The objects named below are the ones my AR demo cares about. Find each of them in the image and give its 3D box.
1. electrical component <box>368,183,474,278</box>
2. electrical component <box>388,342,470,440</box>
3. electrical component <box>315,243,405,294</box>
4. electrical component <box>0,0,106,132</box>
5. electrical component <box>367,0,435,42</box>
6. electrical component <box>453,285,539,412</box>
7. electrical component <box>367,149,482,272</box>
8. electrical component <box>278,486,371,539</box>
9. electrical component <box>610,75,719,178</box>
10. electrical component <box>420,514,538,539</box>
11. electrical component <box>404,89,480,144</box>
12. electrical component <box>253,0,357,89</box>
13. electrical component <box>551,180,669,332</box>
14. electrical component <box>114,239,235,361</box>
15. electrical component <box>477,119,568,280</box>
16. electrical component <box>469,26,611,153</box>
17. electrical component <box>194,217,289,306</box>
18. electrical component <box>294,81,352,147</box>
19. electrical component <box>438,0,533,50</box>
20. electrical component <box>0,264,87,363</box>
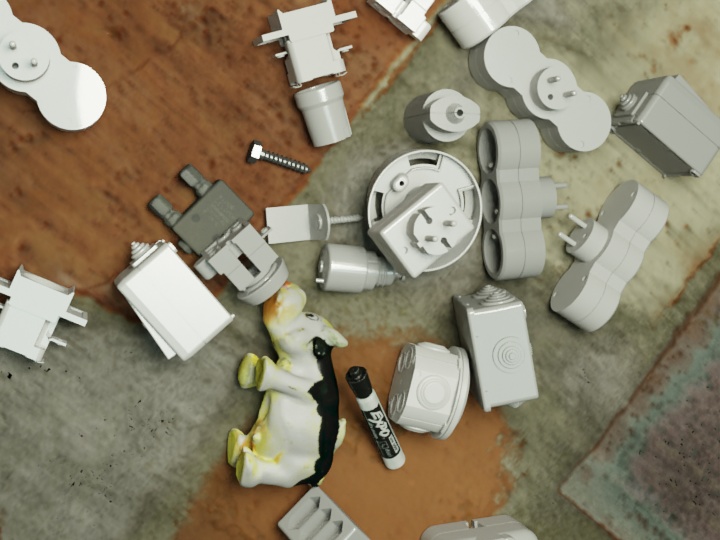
[{"bbox_3d":[0.054,-0.031,0.845,0.066,0.077,0.047,-40,103,-10],"label":"electrical component"},{"bbox_3d":[0.059,0.101,0.914,0.051,0.080,0.080,14,90,-10],"label":"electrical component"},{"bbox_3d":[0.000,0.000,0.910,0.078,0.040,0.040,5,93,-16],"label":"electrical component"},{"bbox_3d":[-0.253,-0.160,0.812,0.138,0.074,0.052,40,83,-14],"label":"electrical component"},{"bbox_3d":[0.042,-0.234,0.902,0.066,0.048,0.055,37,92,-14],"label":"electrical component"},{"bbox_3d":[0.116,0.065,0.917,0.048,0.099,0.099,-11,97,-2],"label":"electrical component"},{"bbox_3d":[0.052,-0.053,0.905,0.099,0.064,0.099,-2,104,-6],"label":"electrical component"},{"bbox_3d":[-0.020,0.233,0.913,0.047,0.066,0.076,-45,133,-8],"label":"electrical component"},{"bbox_3d":[0.273,-0.134,0.964,0.096,0.062,0.061,37,84,-15],"label":"electrical component"},{"bbox_3d":[0.108,0.254,0.948,0.095,0.059,0.053,-5,96,-15],"label":"electrical component"},{"bbox_3d":[0.069,-0.128,0.898,0.043,0.081,0.043,-1,94,-15],"label":"electrical component"},{"bbox_3d":[-0.042,-0.185,0.884,0.081,0.042,0.063,-17,99,-13],"label":"electrical component"},{"bbox_3d":[0.210,-0.022,0.960,0.074,0.052,0.138,32,85,-15],"label":"electrical component"},{"bbox_3d":[-0.156,0.021,0.857,0.061,0.062,0.096,-42,103,-9],"label":"electrical component"},{"bbox_3d":[0.148,-0.062,0.940,0.074,0.052,0.138,-5,95,-15],"label":"electrical component"},{"bbox_3d":[0.162,-0.155,0.926,0.138,0.074,0.052,38,84,-15],"label":"electrical component"},{"bbox_3d":[-0.090,-0.005,0.864,0.066,0.048,0.055,-42,109,-5],"label":"electrical component"},{"bbox_3d":[-0.029,-0.130,0.894,0.040,0.040,0.046,-21,105,-13],"label":"electrical component"},{"bbox_3d":[0.120,-0.259,0.918,0.138,0.052,0.073,-41,103,-9],"label":"electrical component"},{"bbox_3d":[-0.258,0.035,0.841,0.081,0.042,0.063,25,89,-15],"label":"electrical component"}]
